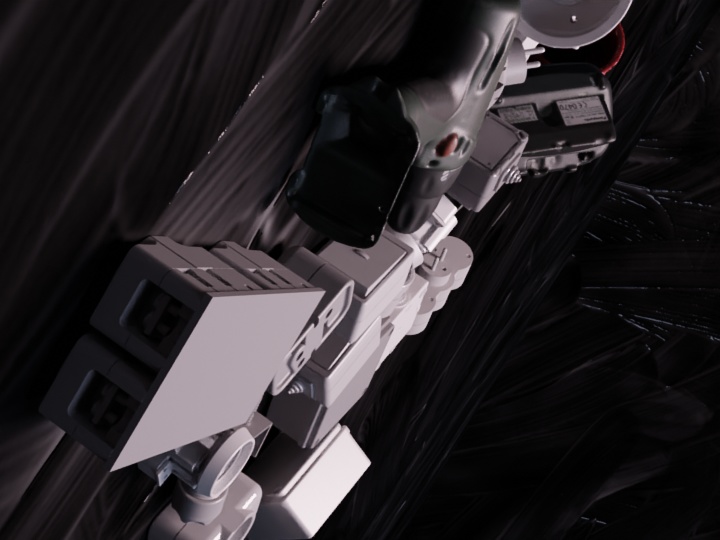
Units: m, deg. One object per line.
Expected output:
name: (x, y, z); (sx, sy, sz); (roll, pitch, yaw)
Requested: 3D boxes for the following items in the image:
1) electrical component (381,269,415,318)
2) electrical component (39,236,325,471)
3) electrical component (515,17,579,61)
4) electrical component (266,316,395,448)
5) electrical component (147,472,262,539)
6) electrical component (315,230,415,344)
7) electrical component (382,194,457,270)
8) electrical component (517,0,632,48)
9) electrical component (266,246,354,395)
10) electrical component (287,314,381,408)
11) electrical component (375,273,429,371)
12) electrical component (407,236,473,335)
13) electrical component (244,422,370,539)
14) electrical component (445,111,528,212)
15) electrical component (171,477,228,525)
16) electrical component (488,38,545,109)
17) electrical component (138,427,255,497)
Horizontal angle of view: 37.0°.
electrical component: (0.016, 0.011, 0.986); (0.055, 0.055, 0.047); (-42, 164, -48)
electrical component: (-0.099, 0.042, 0.633); (0.105, 0.060, 0.186); (-59, 167, 8)
electrical component: (0.162, -0.216, 0.925); (0.138, 0.074, 0.052); (-54, 166, -11)
electrical component: (-0.028, 0.095, 1.015); (0.109, 0.056, 0.108); (-42, 161, -47)
electrical component: (-0.131, 0.216, 0.930); (0.095, 0.059, 0.053); (-45, 162, -40)
electrical component: (0.000, 0.000, 0.883); (0.096, 0.062, 0.061); (-46, 163, -38)
electrical component: (0.043, -0.038, 0.945); (0.057, 0.058, 0.078); (-50, -162, -17)
electrical component: (0.165, -0.233, 0.838); (0.060, 0.108, 0.108); (-46, 164, -58)
electrical component: (-0.056, 0.032, 0.766); (0.095, 0.059, 0.053); (-50, 165, -27)
electrical component: (-0.032, 0.065, 0.914); (0.096, 0.062, 0.061); (-50, 160, -27)
electrical component: (0.022, 0.048, 1.102); (0.099, 0.048, 0.099); (-47, 163, -37)
electrical component: (0.081, 0.005, 1.200); (0.138, 0.052, 0.073); (-46, 163, -40)
electrical component: (-0.063, 0.208, 1.053); (0.109, 0.056, 0.108); (-19, -159, 49)
electrical component: (0.094, -0.096, 0.915); (0.061, 0.096, 0.061); (-47, 166, -33)
electrical component: (-0.128, 0.175, 0.878); (0.043, 0.043, 0.062); (-39, 156, -52)
electrical component: (0.110, -0.167, 0.870); (0.079, 0.043, 0.077); (-10, 155, -7)
electrical component: (-0.115, 0.129, 0.787); (0.078, 0.057, 0.058); (-49, 165, -29)
